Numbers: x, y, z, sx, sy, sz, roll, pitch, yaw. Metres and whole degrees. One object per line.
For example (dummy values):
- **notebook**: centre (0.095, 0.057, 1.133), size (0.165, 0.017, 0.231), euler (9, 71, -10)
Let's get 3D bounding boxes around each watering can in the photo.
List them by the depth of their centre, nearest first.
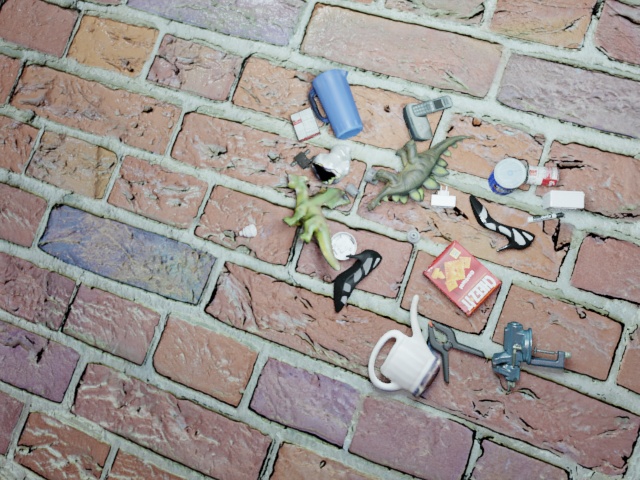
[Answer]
- **watering can**: centre (0.313, 0.381, 1.759), size (0.225, 0.104, 0.346), euler (33, 96, 13)

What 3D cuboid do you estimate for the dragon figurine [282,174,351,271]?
- **dragon figurine**: centre (0.006, -0.094, 1.872), size (0.244, 0.120, 0.415), euler (-45, 67, -5)

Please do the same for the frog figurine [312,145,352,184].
- **frog figurine**: centre (0.050, -0.290, 1.924), size (0.138, 0.120, 0.163), euler (16, 50, 20)
